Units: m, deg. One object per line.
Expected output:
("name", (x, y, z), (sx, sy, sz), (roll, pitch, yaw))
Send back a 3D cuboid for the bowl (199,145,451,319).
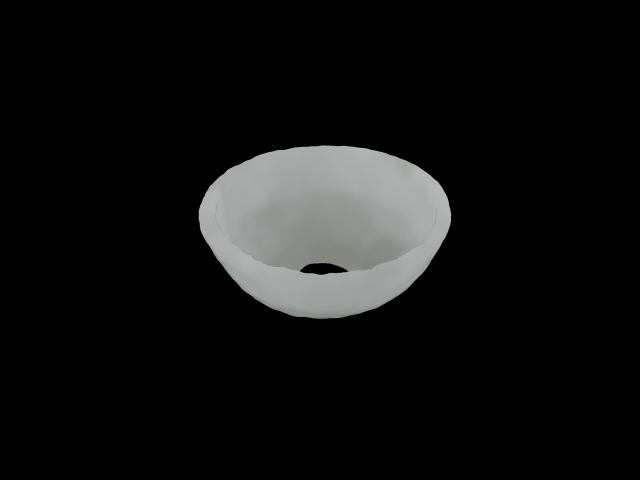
("bowl", (0.004, 0.001, 0.400), (0.167, 0.075, 0.167), (0, 36, 0))
